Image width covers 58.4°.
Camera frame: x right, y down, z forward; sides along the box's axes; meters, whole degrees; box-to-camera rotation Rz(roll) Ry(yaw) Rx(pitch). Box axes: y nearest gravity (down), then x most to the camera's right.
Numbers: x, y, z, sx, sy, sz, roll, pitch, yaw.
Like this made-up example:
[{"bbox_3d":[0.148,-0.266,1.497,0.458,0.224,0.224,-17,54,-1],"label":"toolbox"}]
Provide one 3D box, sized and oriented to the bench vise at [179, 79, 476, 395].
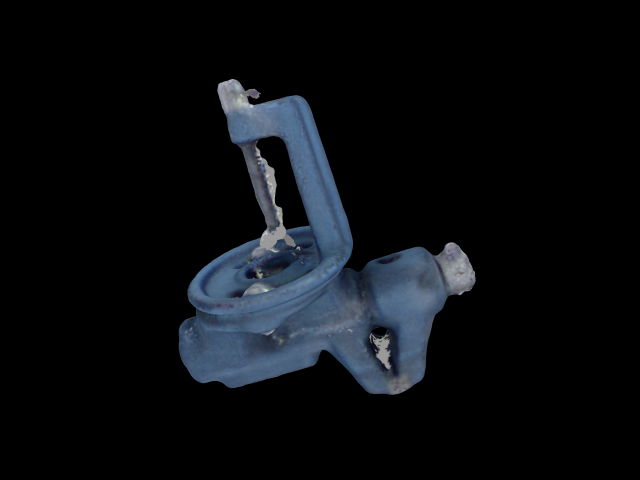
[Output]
[{"bbox_3d":[0.000,-0.002,0.411,0.208,0.220,0.121,-7,21,-19],"label":"bench vise"}]
